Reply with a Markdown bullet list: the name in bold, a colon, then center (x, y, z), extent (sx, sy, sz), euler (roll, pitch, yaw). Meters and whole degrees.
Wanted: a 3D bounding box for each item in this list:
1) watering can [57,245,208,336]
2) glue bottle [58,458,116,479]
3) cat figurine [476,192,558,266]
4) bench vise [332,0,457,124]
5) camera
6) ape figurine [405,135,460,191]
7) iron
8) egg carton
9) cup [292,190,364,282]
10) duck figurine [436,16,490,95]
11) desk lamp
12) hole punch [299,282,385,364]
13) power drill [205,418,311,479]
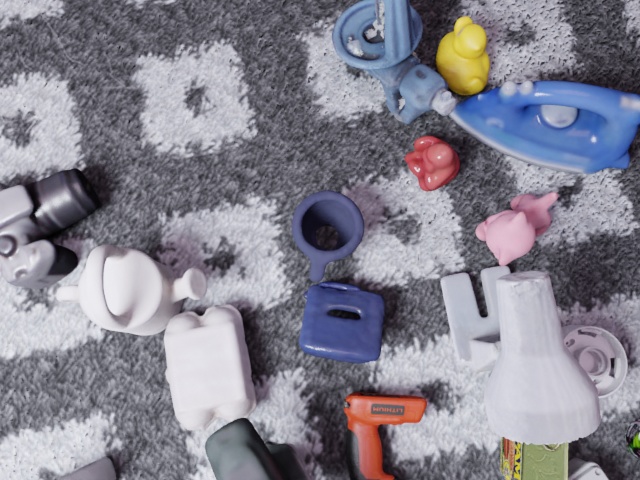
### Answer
- **watering can**: center (-0.227, 0.058, 0.689), extent (0.173, 0.194, 0.101), euler (-25, 80, -6)
- **glue bottle**: center (-0.296, 0.292, 0.652), extent (0.078, 0.173, 0.037), euler (-24, 80, -6)
- **cat figurine**: center (0.262, -0.019, 0.756), extent (0.128, 0.118, 0.067), euler (-38, 82, -8)
- **bench vise**: center (0.108, -0.264, 0.748), extent (0.207, 0.220, 0.121), euler (29, 80, 4)
- **camera**: center (-0.363, -0.028, 0.750), extent (0.137, 0.101, 0.143), euler (-28, 81, -6)
- **ape figurine**: center (0.158, -0.109, 0.784), extent (0.076, 0.092, 0.078), euler (12, 79, 1)
- **iron**: center (0.315, -0.176, 0.777), extent (0.258, 0.141, 0.119), euler (10, 79, 1)
- **egg carton**: center (-0.142, 0.162, 0.734), extent (0.107, 0.069, 0.150), euler (-12, 79, -4)
- **cup**: center (0.007, 0.003, 0.757), extent (0.091, 0.095, 0.118), euler (12, 79, 1)
- **duck figurine**: center (0.212, -0.268, 0.820), extent (0.077, 0.086, 0.104), euler (-12, 79, -4)
- **desk lamp**: center (0.227, 0.122, 0.679), extent (0.118, 0.213, 0.203), euler (-11, 79, -3)
- **hole punch**: center (0.027, 0.105, 0.739), extent (0.108, 0.091, 0.101), euler (8, 79, 0)
- **power drill**: center (-0.044, 0.304, 0.638), extent (0.075, 0.208, 0.229), euler (-33, 81, -7)
